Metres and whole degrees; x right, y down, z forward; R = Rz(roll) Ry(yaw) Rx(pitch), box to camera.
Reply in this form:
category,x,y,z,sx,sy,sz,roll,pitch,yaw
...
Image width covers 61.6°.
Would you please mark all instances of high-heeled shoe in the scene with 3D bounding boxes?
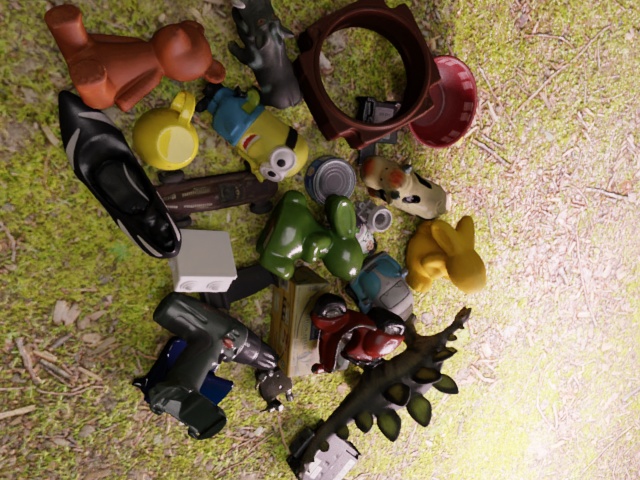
category,x,y,z,sx,sy,sz,roll,pitch,yaw
high-heeled shoe,-0.271,-0.081,0.722,0.086,0.145,0.248,-37,120,-14

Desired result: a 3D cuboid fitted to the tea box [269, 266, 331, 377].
category,x,y,z,sx,sy,sz,roll,pitch,yaw
tea box,-0.038,0.140,0.939,0.068,0.098,0.169,-2,108,-26

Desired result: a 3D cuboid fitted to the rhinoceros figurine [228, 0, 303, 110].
category,x,y,z,sx,sy,sz,roll,pitch,yaw
rhinoceros figurine,-0.082,-0.279,0.779,0.073,0.112,0.190,-28,124,-15

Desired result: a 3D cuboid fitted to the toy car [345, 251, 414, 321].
category,x,y,z,sx,sy,sz,roll,pitch,yaw
toy car,0.122,0.108,0.993,0.109,0.103,0.161,-35,136,-14

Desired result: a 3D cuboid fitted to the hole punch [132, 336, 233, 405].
category,x,y,z,sx,sy,sz,roll,pitch,yaw
hole punch,-0.218,0.238,0.885,0.142,0.092,0.115,29,95,-35

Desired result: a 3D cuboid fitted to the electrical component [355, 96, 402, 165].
category,x,y,z,sx,sy,sz,roll,pitch,yaw
electrical component,0.093,-0.187,0.935,0.075,0.048,0.119,4,102,-28

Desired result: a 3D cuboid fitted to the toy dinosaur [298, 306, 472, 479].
category,x,y,z,sx,sy,sz,roll,pitch,yaw
toy dinosaur,0.127,0.272,1.008,0.471,0.199,0.105,-35,115,-16

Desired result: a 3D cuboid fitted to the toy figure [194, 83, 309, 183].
category,x,y,z,sx,sy,sz,roll,pitch,yaw
toy figure,-0.096,-0.166,0.808,0.180,0.082,0.089,41,63,-7

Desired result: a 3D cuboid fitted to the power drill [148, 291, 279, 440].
category,x,y,z,sx,sy,sz,roll,pitch,yaw
power drill,-0.160,0.190,0.815,0.232,0.207,0.086,40,122,-20

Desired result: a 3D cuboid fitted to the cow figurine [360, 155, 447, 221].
category,x,y,z,sx,sy,sz,roll,pitch,yaw
cow figurine,0.148,-0.090,0.947,0.195,0.127,0.085,23,91,-33

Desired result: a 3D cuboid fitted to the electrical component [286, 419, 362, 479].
category,x,y,z,sx,sy,sz,roll,pitch,yaw
electrical component,0.002,0.431,1.074,0.115,0.058,0.134,-47,120,-9

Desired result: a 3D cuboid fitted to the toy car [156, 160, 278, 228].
category,x,y,z,sx,sy,sz,roll,pitch,yaw
toy car,-0.159,-0.074,0.838,0.202,0.053,0.089,-12,114,-25

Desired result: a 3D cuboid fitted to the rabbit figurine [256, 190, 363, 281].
category,x,y,z,sx,sy,sz,roll,pitch,yaw
rabbit figurine,-0.002,-0.003,0.885,0.170,0.121,0.159,24,93,-16

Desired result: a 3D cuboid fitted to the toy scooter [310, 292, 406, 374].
category,x,y,z,sx,sy,sz,roll,pitch,yaw
toy scooter,0.052,0.170,0.896,0.184,0.075,0.135,19,97,-27

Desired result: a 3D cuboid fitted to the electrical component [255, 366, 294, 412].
category,x,y,z,sx,sy,sz,roll,pitch,yaw
electrical component,-0.085,0.268,0.985,0.078,0.045,0.102,-14,112,-22

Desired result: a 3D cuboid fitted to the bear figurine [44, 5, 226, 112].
category,x,y,z,sx,sy,sz,roll,pitch,yaw
bear figurine,-0.229,-0.244,0.705,0.196,0.132,0.120,-21,81,-13

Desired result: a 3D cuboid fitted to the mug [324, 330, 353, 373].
category,x,y,z,sx,sy,sz,roll,pitch,yaw
mug,0.026,0.198,0.991,0.081,0.110,0.107,1,118,-32

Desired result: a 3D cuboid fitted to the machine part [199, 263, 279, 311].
category,x,y,z,sx,sy,sz,roll,pitch,yaw
machine part,-0.138,0.070,0.901,0.139,0.039,0.084,-15,108,-19

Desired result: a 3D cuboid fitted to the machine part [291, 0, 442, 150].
category,x,y,z,sx,sy,sz,roll,pitch,yaw
machine part,0.072,-0.260,0.841,0.201,0.087,0.201,-29,99,-9

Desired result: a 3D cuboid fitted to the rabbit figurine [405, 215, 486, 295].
category,x,y,z,sx,sy,sz,roll,pitch,yaw
rabbit figurine,0.252,0.033,1.014,0.122,0.173,0.162,-6,113,-22
